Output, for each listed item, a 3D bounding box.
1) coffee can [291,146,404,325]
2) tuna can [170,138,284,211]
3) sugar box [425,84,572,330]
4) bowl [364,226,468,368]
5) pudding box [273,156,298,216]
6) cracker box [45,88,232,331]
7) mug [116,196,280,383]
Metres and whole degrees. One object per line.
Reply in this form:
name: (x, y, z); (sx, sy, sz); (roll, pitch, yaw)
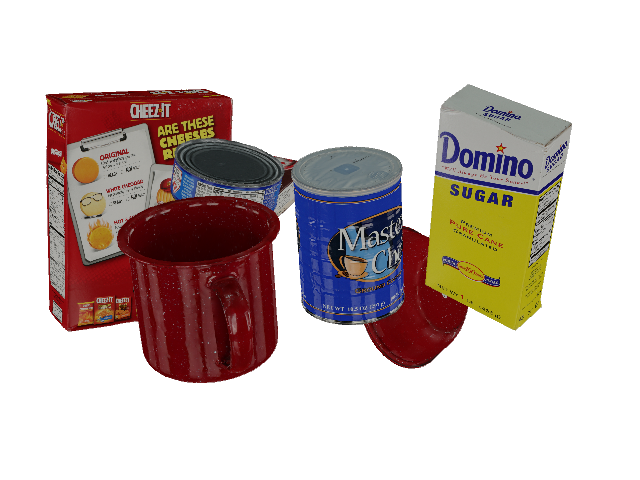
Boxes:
coffee can: (0.028, -0.006, 1.015); (0.103, 0.140, 0.103); (-3, 27, 1)
tuna can: (-0.073, -0.047, 0.828); (0.086, 0.034, 0.086); (10, 25, -5)
sugar box: (0.133, -0.023, 0.828); (0.093, 0.176, 0.048); (26, 47, 31)
bowl: (0.115, 0.060, 1.181); (0.161, 0.162, 0.055); (0, -9, -45)
pudding box: (-0.074, -0.066, 1.275); (0.090, 0.039, 0.113); (12, 31, 19)
cracker box: (-0.173, -0.033, 1.012); (0.163, 0.214, 0.072); (-7, 19, -31)
mug: (-0.062, 0.034, 0.613); (0.093, 0.081, 0.117); (-14, 28, -21)
